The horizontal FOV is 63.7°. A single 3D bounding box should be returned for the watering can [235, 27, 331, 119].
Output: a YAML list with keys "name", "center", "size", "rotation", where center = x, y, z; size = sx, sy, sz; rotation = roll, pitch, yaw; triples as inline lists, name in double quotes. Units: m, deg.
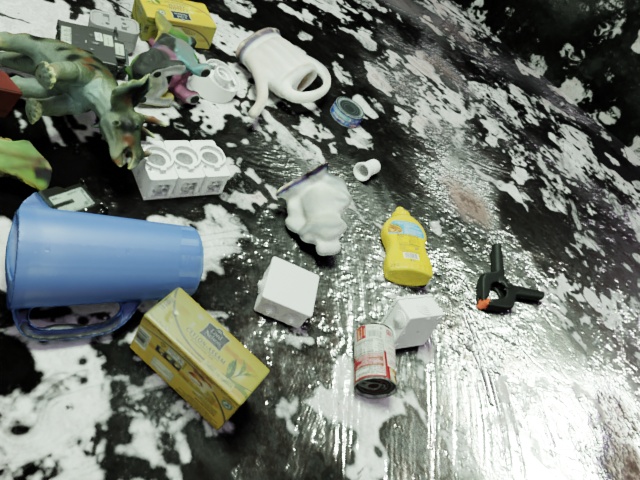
- name: "watering can"
  center: [-0.111, -0.399, 1.223]
  size: [0.353, 0.225, 0.102]
  rotation: [-38, -13, -47]

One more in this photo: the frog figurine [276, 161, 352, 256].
- name: "frog figurine"
  center: [0.003, -0.050, 0.985]
  size: [0.138, 0.160, 0.121]
  rotation: [-27, -2, -16]

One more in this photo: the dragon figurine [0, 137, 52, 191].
- name: "dragon figurine"
  center: [-0.497, -0.116, 0.707]
  size: [0.243, 0.418, 0.120]
  rotation: [1, -45, -43]
